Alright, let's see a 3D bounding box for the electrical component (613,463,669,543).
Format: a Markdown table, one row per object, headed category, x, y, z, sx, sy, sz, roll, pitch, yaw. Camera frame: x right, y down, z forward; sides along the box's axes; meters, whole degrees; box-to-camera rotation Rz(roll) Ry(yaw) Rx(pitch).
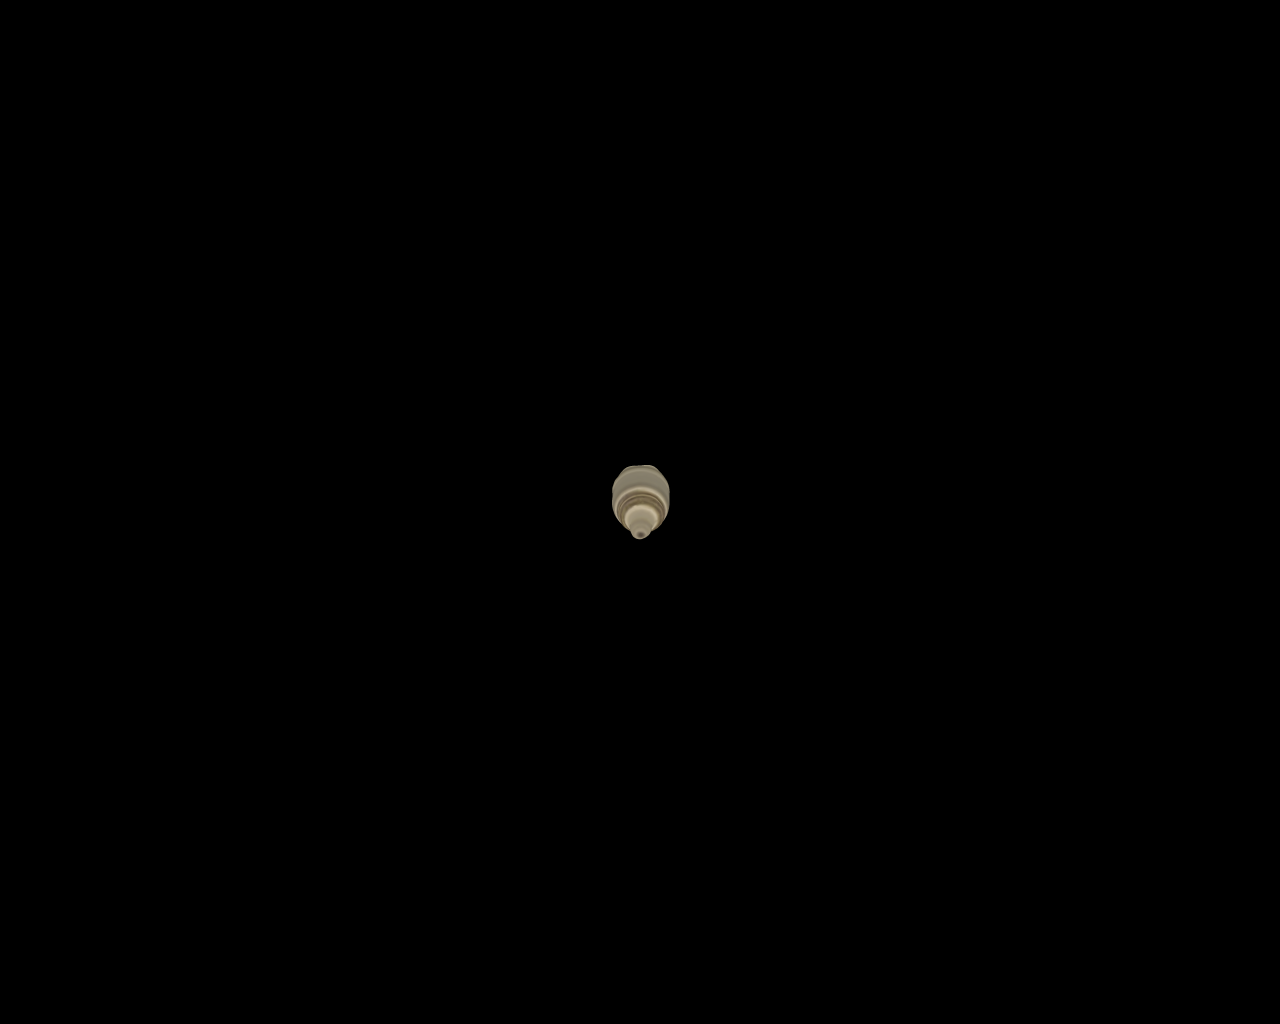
| category | x | y | z | sx | sy | sz | roll | pitch | yaw |
| --- | --- | --- | --- | --- | --- | --- | --- | --- | --- |
| electrical component | 0.001 | -0.003 | 0.650 | 0.035 | 0.035 | 0.061 | 0 | 32 | 0 |
